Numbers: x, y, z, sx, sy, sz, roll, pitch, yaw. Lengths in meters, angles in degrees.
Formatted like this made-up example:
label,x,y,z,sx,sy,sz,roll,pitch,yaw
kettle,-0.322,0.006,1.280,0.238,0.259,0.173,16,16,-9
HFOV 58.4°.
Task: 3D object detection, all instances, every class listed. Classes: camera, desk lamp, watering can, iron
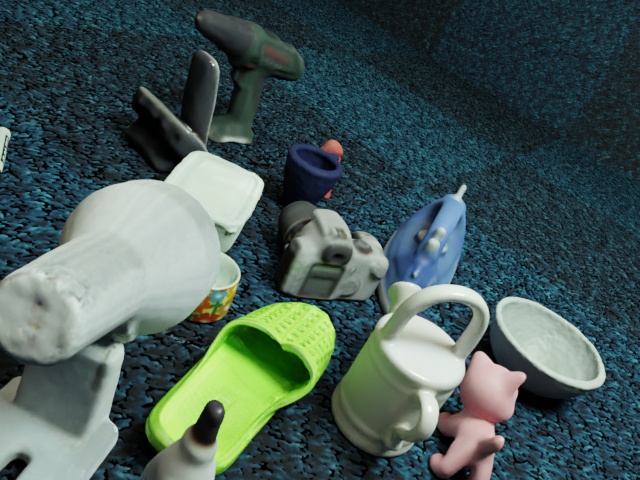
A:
label,x,y,z,sx,sy,sz,roll,pitch,yaw
camera,0.007,0.003,0.778,0.144,0.100,0.136,8,35,-30
desk lamp,-0.170,0.075,0.409,0.118,0.213,0.203,27,30,-1
watering can,0.091,0.114,0.578,0.101,0.194,0.172,5,36,-34
iron,0.166,0.008,0.856,0.118,0.141,0.259,31,30,6

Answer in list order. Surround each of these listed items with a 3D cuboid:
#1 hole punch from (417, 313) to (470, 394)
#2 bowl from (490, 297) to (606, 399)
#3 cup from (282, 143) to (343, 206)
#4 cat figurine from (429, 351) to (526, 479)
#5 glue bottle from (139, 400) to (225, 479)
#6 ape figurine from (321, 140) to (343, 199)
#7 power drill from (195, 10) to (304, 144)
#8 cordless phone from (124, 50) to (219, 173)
label,x,y,z,sx,sy,sz,roll,pitch,yaw
hole punch,0.130,0.129,0.689,0.101,0.091,0.108,-5,43,-43
bowl,0.299,0.161,0.792,0.168,0.074,0.167,20,30,-12
cup,-0.016,-0.095,0.918,0.091,0.095,0.118,36,31,15
cat figurine,0.175,0.185,0.611,0.067,0.117,0.128,27,30,0
glue bottle,-0.093,0.164,0.373,0.037,0.173,0.078,12,33,-24
ape figurine,0.009,-0.131,0.997,0.076,0.092,0.078,36,31,16
power drill,-0.138,-0.273,0.983,0.230,0.208,0.075,-9,45,-46
cordless phone,-0.206,-0.205,0.846,0.147,0.185,0.094,41,33,23
